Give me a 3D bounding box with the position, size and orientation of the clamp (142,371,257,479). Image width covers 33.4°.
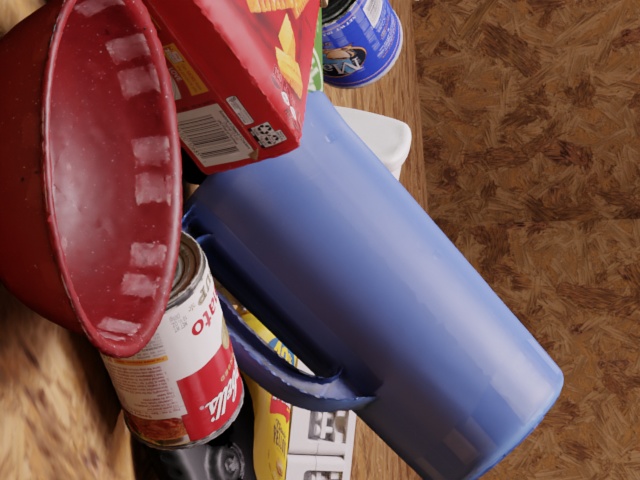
[{"bbox_3d":[-0.071,0.143,0.631,0.164,0.036,0.210,-16,92,-61],"label":"clamp"}]

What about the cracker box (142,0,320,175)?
[{"bbox_3d":[-0.061,-0.171,0.588,0.164,0.072,0.213,53,34,-45],"label":"cracker box"}]

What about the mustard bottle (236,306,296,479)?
[{"bbox_3d":[-0.049,0.117,0.779,0.096,0.058,0.191,67,23,-52],"label":"mustard bottle"}]

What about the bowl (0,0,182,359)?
[{"bbox_3d":[-0.107,-0.031,0.451,0.162,0.055,0.162,-1,90,-81],"label":"bowl"}]

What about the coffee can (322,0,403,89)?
[{"bbox_3d":[0.014,-0.218,1.023,0.140,0.103,0.103,40,49,-67],"label":"coffee can"}]

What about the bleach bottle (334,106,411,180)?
[{"bbox_3d":[0.024,-0.012,1.052,0.251,0.102,0.068,95,14,-45],"label":"bleach bottle"}]

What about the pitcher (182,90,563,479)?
[{"bbox_3d":[0.025,0.040,0.659,0.243,0.149,0.145,47,3,6],"label":"pitcher"}]

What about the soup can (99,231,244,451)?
[{"bbox_3d":[-0.082,0.052,0.557,0.068,0.068,0.102,-81,165,-48],"label":"soup can"}]

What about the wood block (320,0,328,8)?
[{"bbox_3d":[-0.031,-0.287,0.786,0.090,0.091,0.206,58,39,-72],"label":"wood block"}]

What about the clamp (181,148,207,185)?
[{"bbox_3d":[-0.084,-0.093,0.665,0.171,0.039,0.120,39,54,-76],"label":"clamp"}]
